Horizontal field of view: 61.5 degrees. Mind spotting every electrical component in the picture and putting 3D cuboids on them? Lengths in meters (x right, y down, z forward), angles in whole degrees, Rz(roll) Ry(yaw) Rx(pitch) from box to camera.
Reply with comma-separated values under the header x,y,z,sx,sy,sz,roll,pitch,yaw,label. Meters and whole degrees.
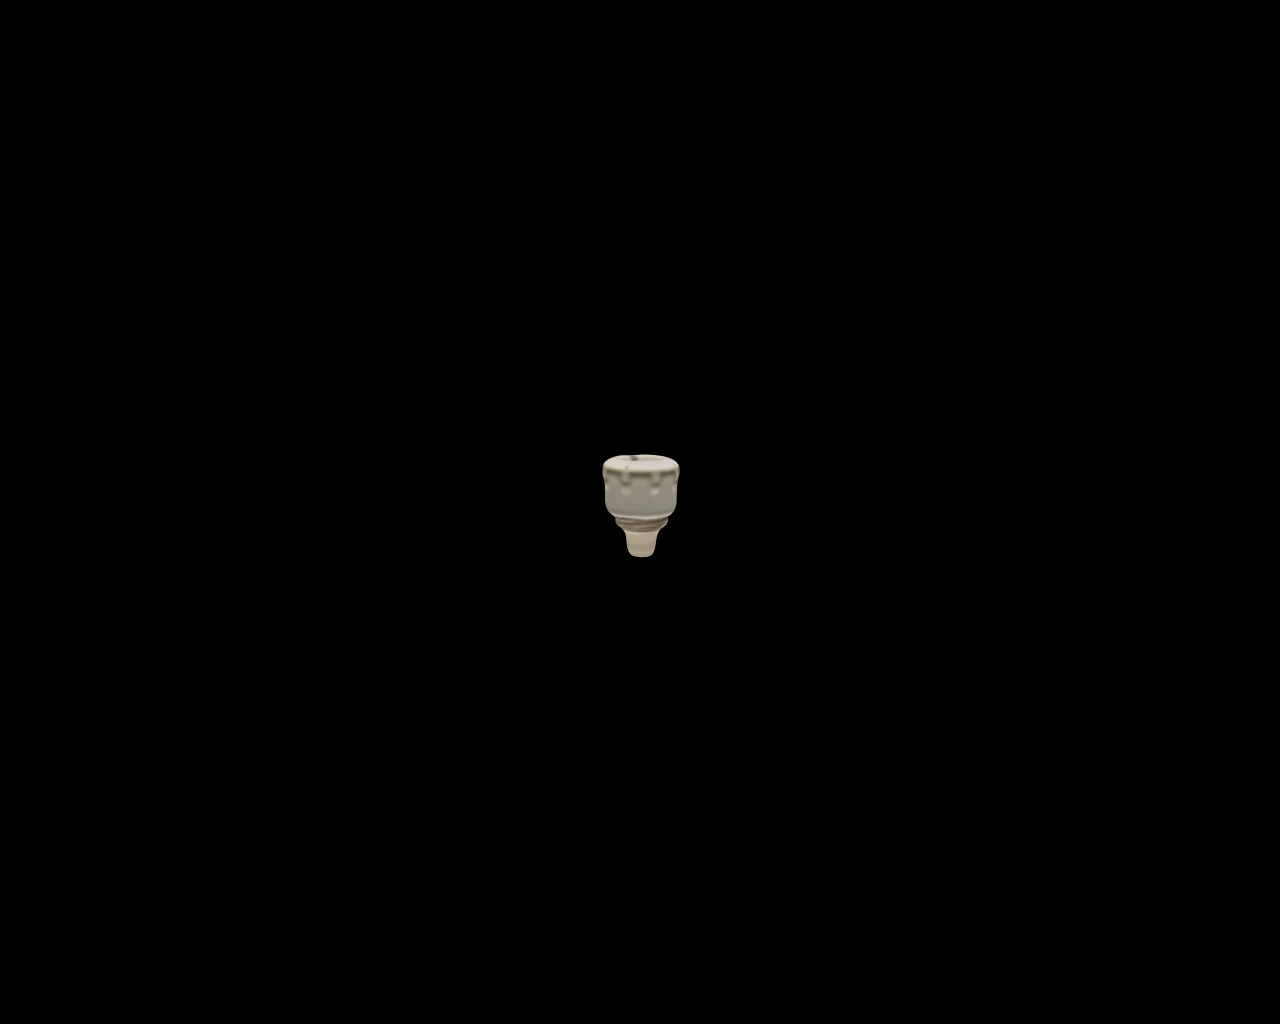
x,y,z,sx,sy,sz,roll,pitch,yaw,label
0.001,-0.003,0.650,0.048,0.062,0.048,0,11,0,electrical component
